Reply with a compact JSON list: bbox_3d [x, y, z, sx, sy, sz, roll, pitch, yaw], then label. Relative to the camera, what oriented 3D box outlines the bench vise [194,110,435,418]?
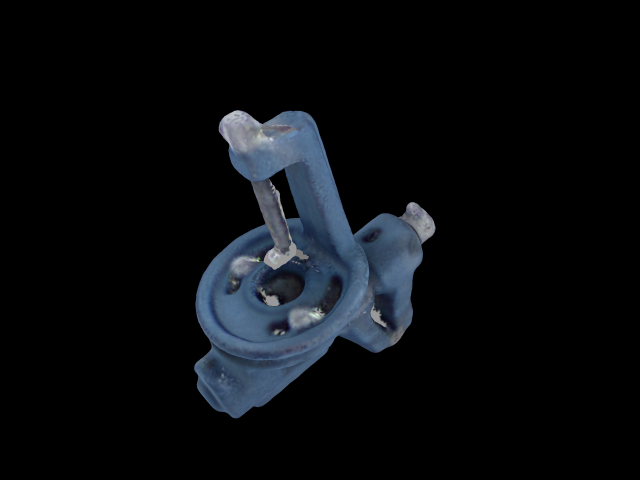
[{"bbox_3d":[-0.006,-0.002,0.406,0.121,0.220,0.208,20,39,28],"label":"bench vise"}]
